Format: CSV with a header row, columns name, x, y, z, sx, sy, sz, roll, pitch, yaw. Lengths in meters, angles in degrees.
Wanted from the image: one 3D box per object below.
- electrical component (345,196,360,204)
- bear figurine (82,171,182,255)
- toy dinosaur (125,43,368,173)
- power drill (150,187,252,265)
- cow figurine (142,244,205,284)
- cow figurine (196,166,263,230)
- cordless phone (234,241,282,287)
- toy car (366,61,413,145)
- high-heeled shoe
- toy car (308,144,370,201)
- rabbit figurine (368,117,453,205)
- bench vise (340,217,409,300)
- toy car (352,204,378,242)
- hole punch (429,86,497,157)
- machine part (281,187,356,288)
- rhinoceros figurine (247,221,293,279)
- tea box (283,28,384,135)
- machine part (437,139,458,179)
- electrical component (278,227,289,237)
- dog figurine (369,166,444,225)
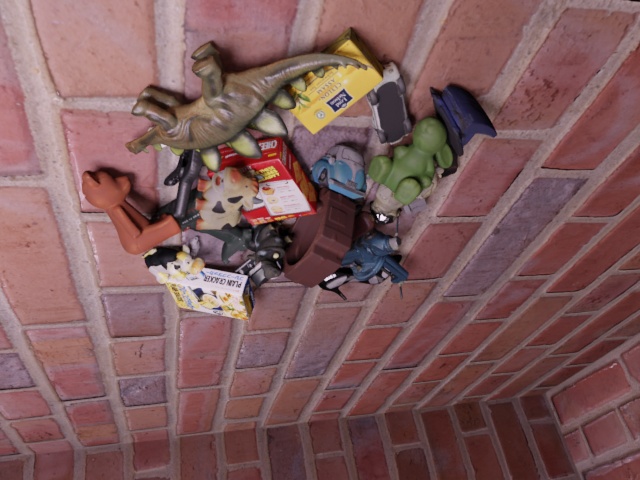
name,x,y,z,sx,sy,sz,roll,pitch,yaw
electrical component,0.053,-0.096,1.321,0.094,0.021,0.063,-16,146,8
bear figurine,-0.394,-0.073,1.104,0.132,0.195,0.120,-32,-167,-20
toy dinosaur,-0.156,-0.236,0.931,0.472,0.105,0.198,-21,132,25
power drill,-0.280,-0.026,1.262,0.232,0.086,0.207,-35,124,25
cow figurine,-0.364,0.050,1.334,0.167,0.068,0.098,-10,129,35
cow figurine,-0.184,-0.081,1.080,0.127,0.085,0.195,3,156,-13
cordless phone,-0.197,0.035,1.406,0.184,0.089,0.146,30,131,-31
toy car,0.137,-0.263,1.069,0.073,0.056,0.201,-22,147,3
high-heeled shoe,0.109,0.078,1.585,0.249,0.086,0.145,-37,111,5
toy car,0.048,-0.152,1.154,0.109,0.162,0.103,22,98,-24
rabbit figurine,0.212,-0.170,1.104,0.159,0.121,0.170,-9,138,-48
bench vise,0.168,0.053,1.475,0.224,0.129,0.240,-28,127,36
toy car,0.070,-0.019,1.359,0.053,0.089,0.202,-35,180,-39
hole punch,0.289,-0.247,1.078,0.092,0.142,0.115,-26,154,14
machine part,-0.003,-0.004,1.257,0.087,0.201,0.201,26,141,-22
rhinoceros figurine,-0.129,0.012,1.281,0.112,0.190,0.073,-42,131,15
tea box,0.020,-0.282,0.966,0.169,0.068,0.098,-35,119,29
machine part,0.292,-0.199,1.230,0.084,0.039,0.138,-20,145,2
electrical component,-0.070,0.005,1.389,0.048,0.075,0.119,-14,144,4
dog figurine,0.204,-0.111,1.287,0.172,0.121,0.190,-1,157,6
